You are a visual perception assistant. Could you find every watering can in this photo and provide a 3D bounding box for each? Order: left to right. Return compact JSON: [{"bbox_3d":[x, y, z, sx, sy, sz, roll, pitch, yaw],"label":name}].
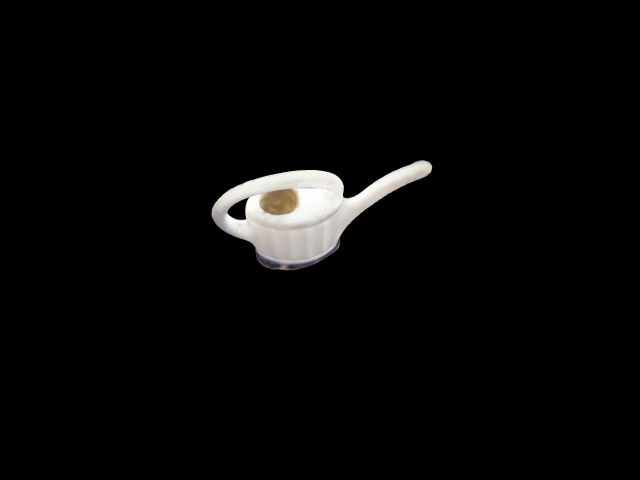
[{"bbox_3d":[0.003,-0.043,0.850,0.348,0.106,0.219,-8,-30,-5],"label":"watering can"}]
